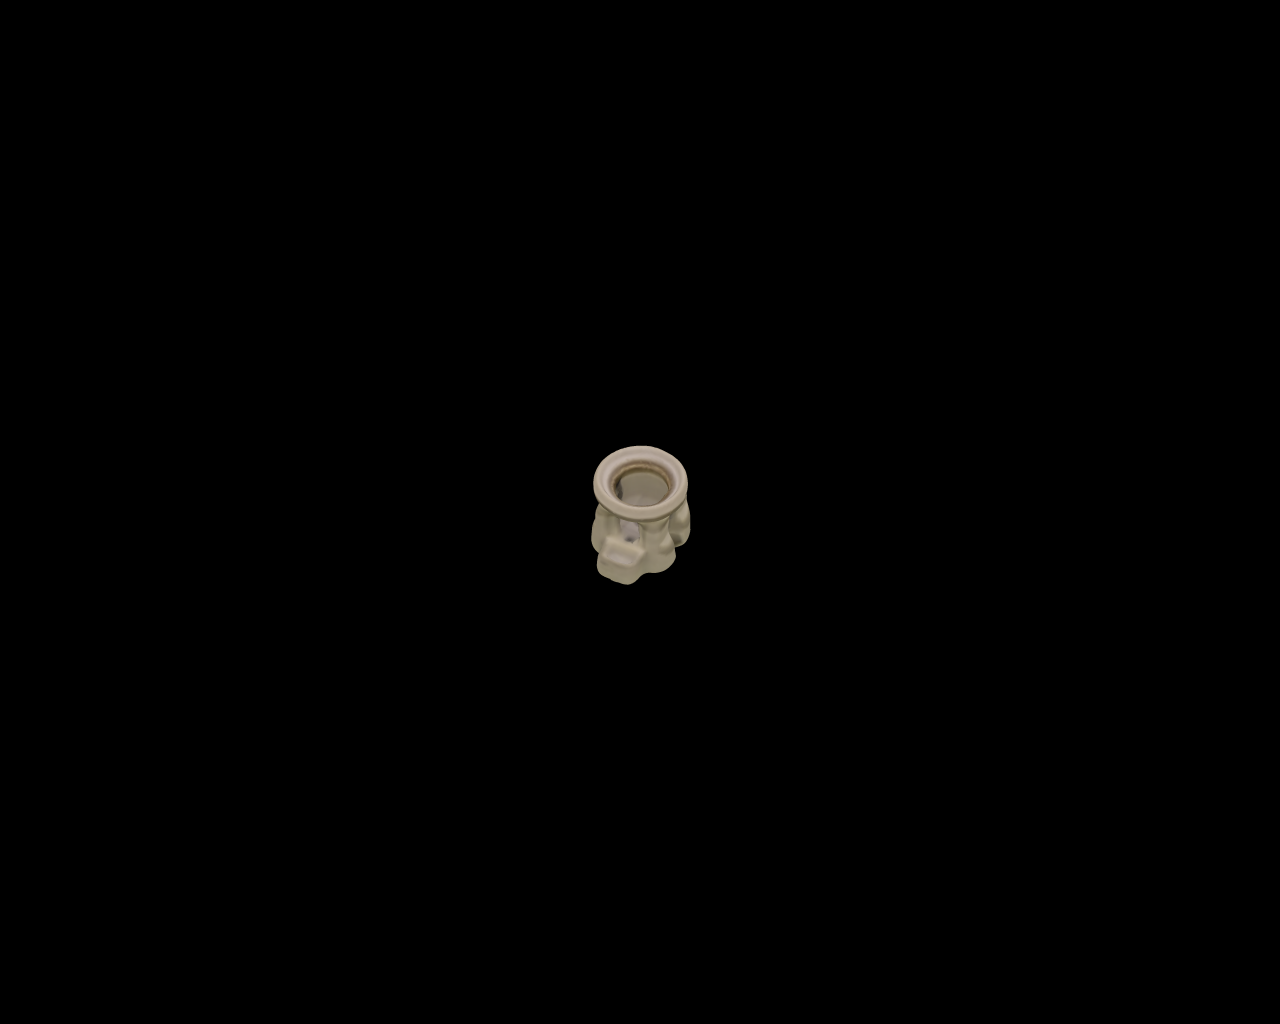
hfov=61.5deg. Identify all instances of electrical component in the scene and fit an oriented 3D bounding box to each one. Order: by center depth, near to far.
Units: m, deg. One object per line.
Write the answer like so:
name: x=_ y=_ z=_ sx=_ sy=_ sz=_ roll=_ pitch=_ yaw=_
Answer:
electrical component: x=0.001 y=-0.003 z=0.650 sx=0.058 sy=0.056 sz=0.078 roll=20 pitch=50 yaw=17
